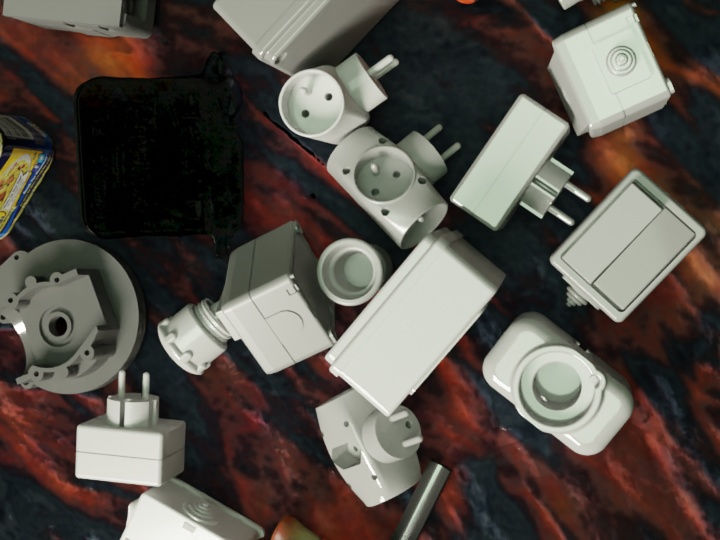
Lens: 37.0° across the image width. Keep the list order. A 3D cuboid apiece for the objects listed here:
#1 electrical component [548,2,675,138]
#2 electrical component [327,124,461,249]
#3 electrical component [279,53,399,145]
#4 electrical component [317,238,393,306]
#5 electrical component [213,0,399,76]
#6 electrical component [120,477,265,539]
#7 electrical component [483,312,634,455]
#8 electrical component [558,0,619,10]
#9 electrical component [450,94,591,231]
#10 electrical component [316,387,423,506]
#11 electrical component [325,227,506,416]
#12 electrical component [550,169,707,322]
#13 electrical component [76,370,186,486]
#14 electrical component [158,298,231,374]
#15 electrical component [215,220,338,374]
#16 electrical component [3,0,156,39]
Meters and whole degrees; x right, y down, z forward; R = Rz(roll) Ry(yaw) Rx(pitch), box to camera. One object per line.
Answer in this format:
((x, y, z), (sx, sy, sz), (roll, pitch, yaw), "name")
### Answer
((0.154, -0.122, 0.673), (0.061, 0.096, 0.061), (-24, 88, 13), "electrical component")
((0.032, -0.067, 0.727), (0.079, 0.044, 0.077), (-40, 71, -7), "electrical component")
((-0.008, -0.118, 0.718), (0.079, 0.077, 0.043), (-34, 86, 12), "electrical component")
((0.000, 0.000, 0.728), (0.044, 0.065, 0.044), (1, 92, 12), "electrical component")
((-0.026, -0.182, 0.703), (0.109, 0.109, 0.056), (-45, 81, 11), "electrical component")
((-0.130, 0.210, 0.777), (0.100, 0.048, 0.099), (27, 98, 10), "electrical component")
((0.130, 0.074, 0.708), (0.095, 0.059, 0.053), (38, 100, 8), "electrical component")
((0.156, -0.192, 0.696), (0.062, 0.043, 0.043), (-29, 87, 13), "electrical component")
((0.115, -0.059, 0.710), (0.076, 0.047, 0.083), (35, 99, 8), "electrical component")
((0.015, 0.113, 0.731), (0.079, 0.043, 0.077), (-32, 85, 52), "electrical component")
((0.039, 0.030, 0.700), (0.056, 0.109, 0.108), (41, 100, 5), "electrical component")
((0.167, -0.011, 0.694), (0.062, 0.061, 0.096), (43, 100, 7), "electrical component")
((-0.165, 0.111, 0.780), (0.066, 0.047, 0.076), (4, 94, 12), "electrical component")
((-0.109, 0.040, 0.766), (0.062, 0.048, 0.048), (-39, 85, 5), "electrical component")
((-0.056, 0.016, 0.731), (0.061, 0.096, 0.061), (-26, 117, 12), "electrical component")
((-0.189, -0.245, 0.758), (0.089, 0.062, 0.150), (8, 95, 12), "electrical component")
